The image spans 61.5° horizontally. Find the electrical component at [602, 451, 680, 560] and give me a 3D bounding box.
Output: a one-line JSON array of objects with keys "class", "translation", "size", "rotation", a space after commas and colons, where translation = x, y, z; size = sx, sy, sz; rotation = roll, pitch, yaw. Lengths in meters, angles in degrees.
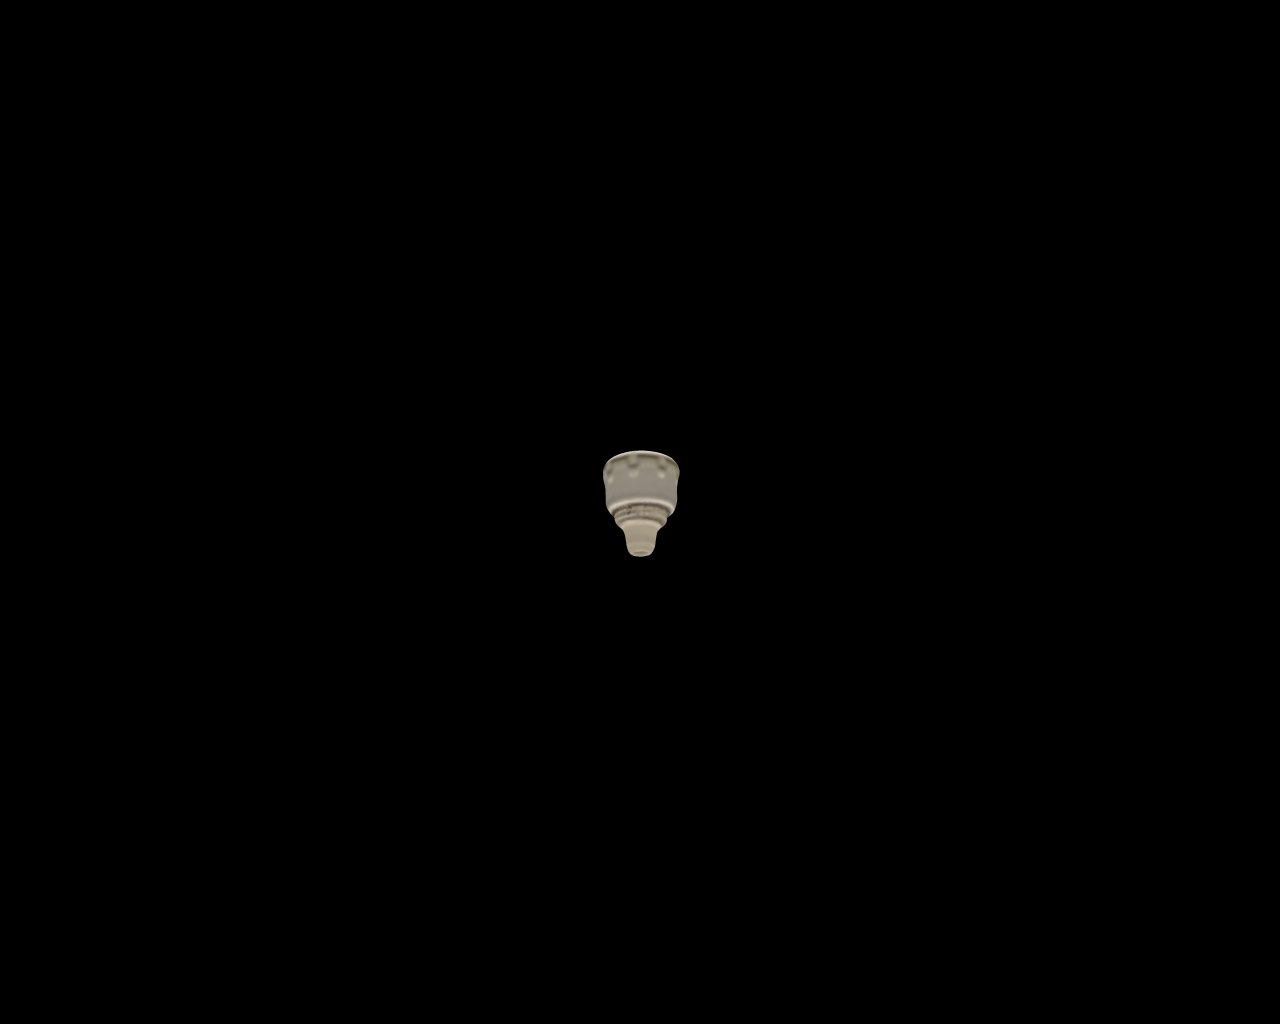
[{"class": "electrical component", "translation": [0.001, -0.003, 0.650], "size": [0.048, 0.062, 0.048], "rotation": [0, -22, 0]}]
